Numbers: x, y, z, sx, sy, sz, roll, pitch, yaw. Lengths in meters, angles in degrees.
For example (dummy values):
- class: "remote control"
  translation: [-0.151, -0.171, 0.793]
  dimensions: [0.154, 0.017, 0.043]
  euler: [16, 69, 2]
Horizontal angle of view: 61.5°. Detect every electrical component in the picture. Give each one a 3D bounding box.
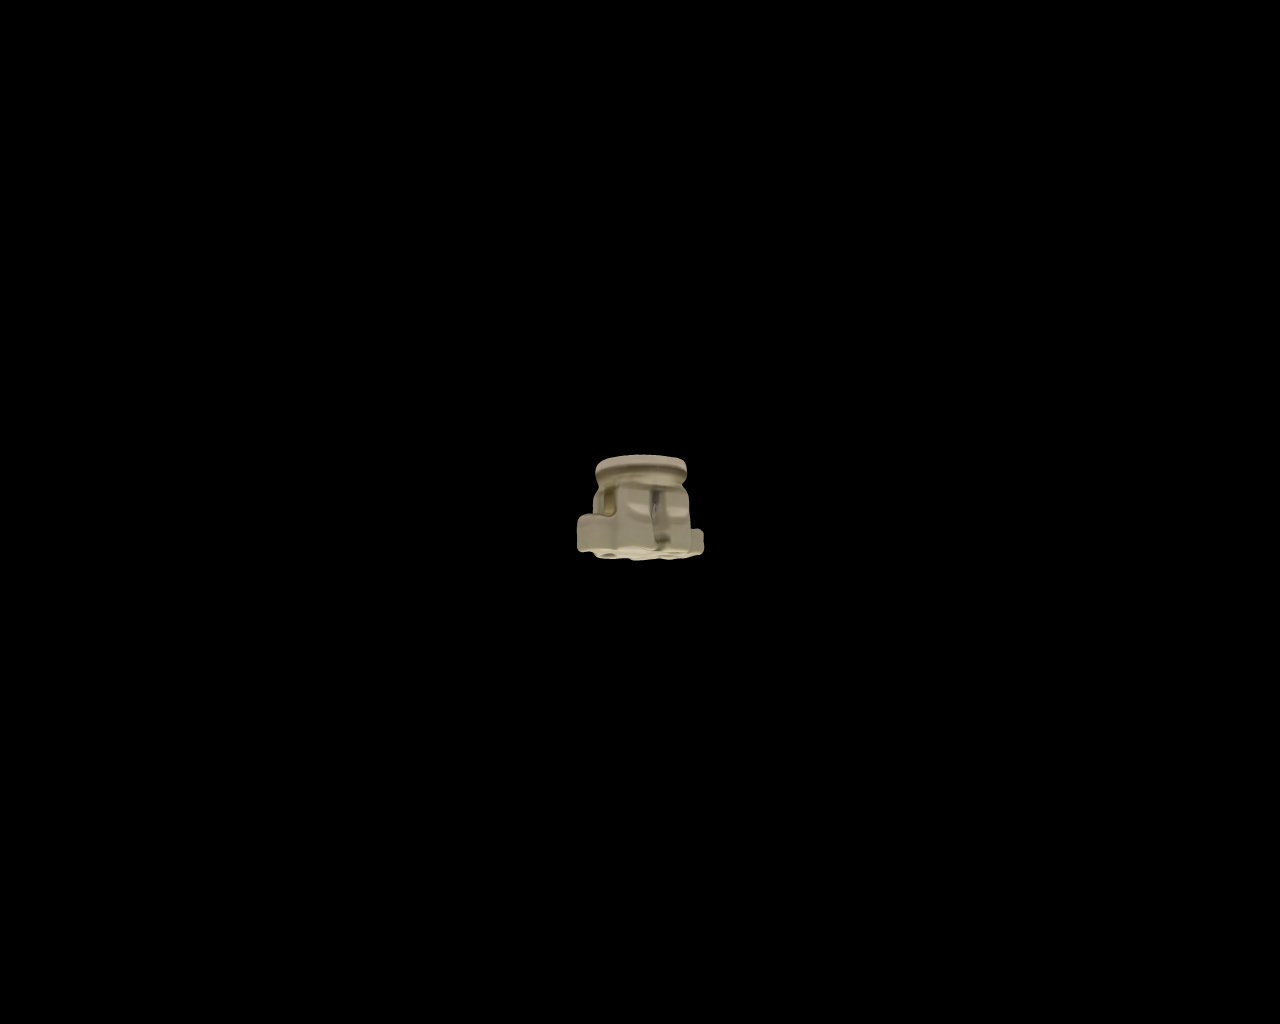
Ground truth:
- class: "electrical component"
  translation: [0.001, -0.003, 0.650]
  dimensions: [0.078, 0.057, 0.058]
  euler: [5, -11, -28]
